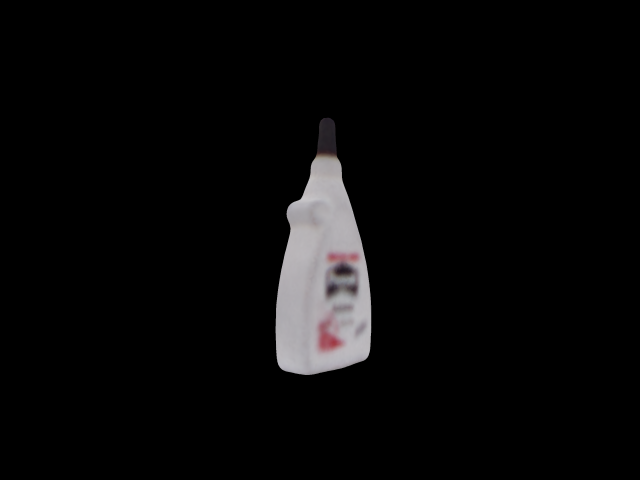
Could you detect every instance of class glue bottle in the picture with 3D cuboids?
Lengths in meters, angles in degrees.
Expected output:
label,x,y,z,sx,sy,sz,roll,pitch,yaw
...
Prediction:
label,x,y,z,sx,sy,sz,roll,pitch,yaw
glue bottle,0.004,0.001,0.400,0.037,0.173,0.078,0,0,38
